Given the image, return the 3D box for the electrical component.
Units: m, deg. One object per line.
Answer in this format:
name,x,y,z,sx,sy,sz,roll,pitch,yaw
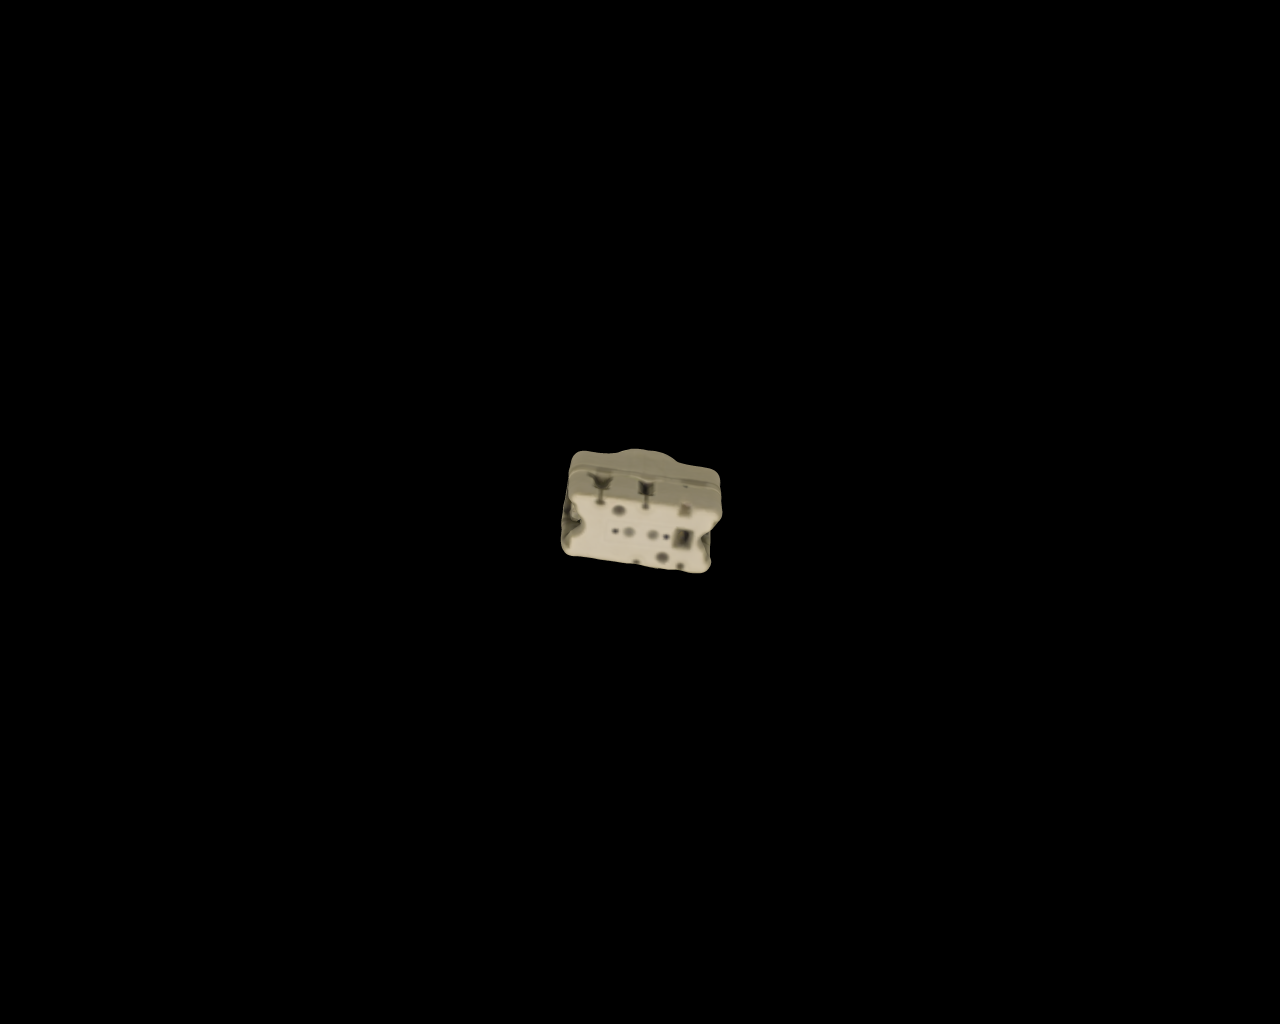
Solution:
electrical component,0.001,-0.003,0.650,0.089,0.050,0.056,8,34,-5
